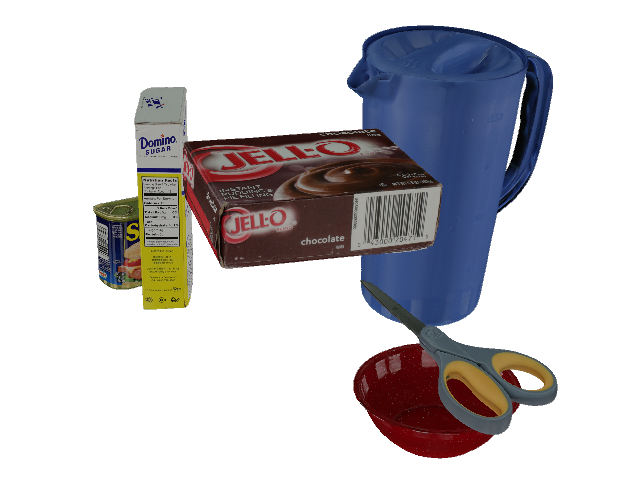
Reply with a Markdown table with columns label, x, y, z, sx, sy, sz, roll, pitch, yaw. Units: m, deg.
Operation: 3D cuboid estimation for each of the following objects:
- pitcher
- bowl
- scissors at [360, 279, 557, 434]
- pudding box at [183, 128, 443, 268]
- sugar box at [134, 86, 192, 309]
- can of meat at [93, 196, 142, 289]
| label | x | y | z | sx | sy | sz | roll | pitch | yaw |
| --- | --- | --- | --- | --- | --- | --- | --- | --- | --- |
| pitcher | 0.105 | -0.054 | 0.913 | 0.149 | 0.243 | 0.144 | 12 | 31 | 16 |
| bowl | 0.112 | 0.162 | 1.037 | 0.162 | 0.055 | 0.162 | -1 | 25 | 0 |
| scissors | 0.107 | 0.077 | 0.815 | 0.096 | 0.016 | 0.202 | -6 | 31 | -15 |
| pudding box | -0.007 | -0.024 | 0.542 | 0.113 | 0.039 | 0.090 | -4 | 26 | -18 |
| sugar box | -0.137 | -0.037 | 0.935 | 0.048 | 0.176 | 0.093 | -3 | 26 | -4 |
| can of meat | -0.195 | 0.000 | 1.166 | 0.101 | 0.084 | 0.058 | -14 | 24 | -39 |
